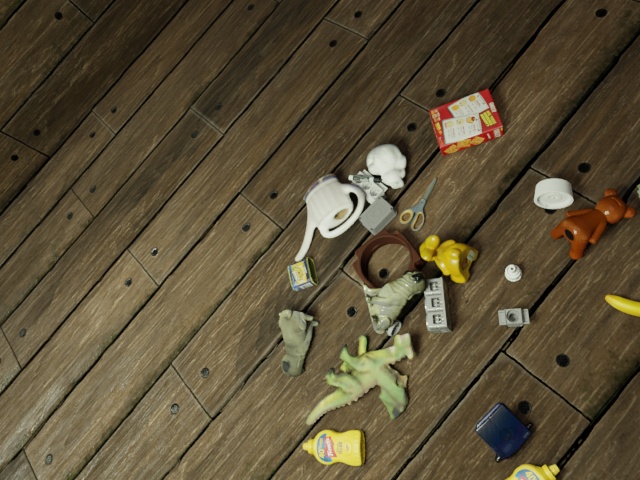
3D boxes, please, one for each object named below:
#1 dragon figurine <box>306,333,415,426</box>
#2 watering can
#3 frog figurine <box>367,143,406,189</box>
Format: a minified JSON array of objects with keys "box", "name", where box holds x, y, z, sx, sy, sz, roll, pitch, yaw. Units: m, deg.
[{"box":[0.149,0.446,1.563,0.245,0.121,0.410,30,92,23],"name":"dragon figurine"},{"box":[0.006,-0.093,1.854,0.344,0.103,0.229,-38,57,17],"name":"watering can"},{"box":[0.236,-0.256,1.809,0.137,0.120,0.163,-6,54,2],"name":"frog figurine"}]
